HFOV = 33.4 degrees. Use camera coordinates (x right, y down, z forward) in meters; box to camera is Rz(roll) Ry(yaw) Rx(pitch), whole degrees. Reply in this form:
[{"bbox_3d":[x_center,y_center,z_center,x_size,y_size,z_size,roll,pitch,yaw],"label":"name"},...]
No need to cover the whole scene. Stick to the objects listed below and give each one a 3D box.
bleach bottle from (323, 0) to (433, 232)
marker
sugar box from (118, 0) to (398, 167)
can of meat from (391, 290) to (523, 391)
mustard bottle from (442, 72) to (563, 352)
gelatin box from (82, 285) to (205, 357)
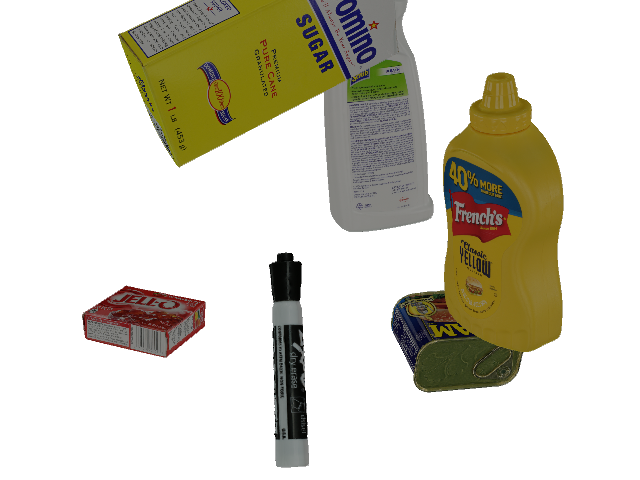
[{"bbox_3d":[0.054,-0.134,0.982,0.102,0.251,0.068,-10,30,-14],"label":"bleach bottle"},{"bbox_3d":[-0.018,0.067,0.608,0.020,0.121,0.020,-2,-9,-1],"label":"marker"},{"bbox_3d":[-0.034,-0.127,0.695,0.176,0.048,0.093,-28,-37,-11],"label":"sugar box"},{"bbox_3d":[0.123,0.089,0.986,0.102,0.057,0.084,-3,31,-14],"label":"can of meat"},{"bbox_3d":[0.126,-0.023,0.743,0.058,0.192,0.096,-20,31,-27],"label":"mustard bottle"},{"bbox_3d":[-0.161,0.072,0.979,0.089,0.030,0.073,10,22,21],"label":"gelatin box"}]
